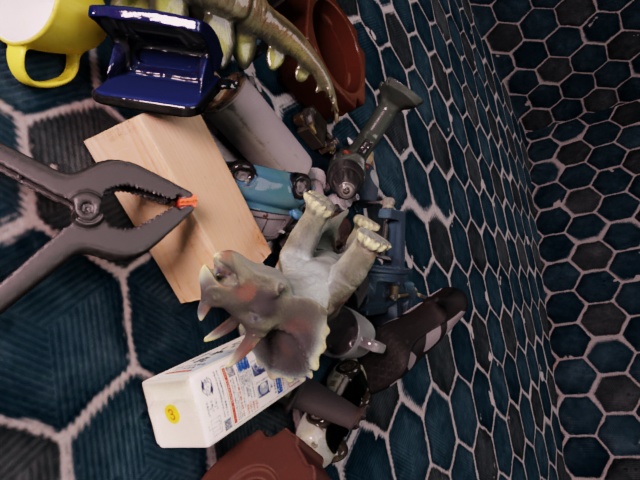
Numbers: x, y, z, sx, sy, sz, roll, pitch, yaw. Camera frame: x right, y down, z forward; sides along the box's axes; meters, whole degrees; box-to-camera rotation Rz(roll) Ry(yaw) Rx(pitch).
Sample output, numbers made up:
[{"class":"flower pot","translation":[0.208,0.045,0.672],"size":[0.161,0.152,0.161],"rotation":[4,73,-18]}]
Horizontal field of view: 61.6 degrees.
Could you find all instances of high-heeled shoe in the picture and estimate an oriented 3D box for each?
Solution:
[{"class":"high-heeled shoe","translation":[0.161,0.178,0.941],"size":[0.086,0.248,0.145],"rotation":[46,9,28]}]

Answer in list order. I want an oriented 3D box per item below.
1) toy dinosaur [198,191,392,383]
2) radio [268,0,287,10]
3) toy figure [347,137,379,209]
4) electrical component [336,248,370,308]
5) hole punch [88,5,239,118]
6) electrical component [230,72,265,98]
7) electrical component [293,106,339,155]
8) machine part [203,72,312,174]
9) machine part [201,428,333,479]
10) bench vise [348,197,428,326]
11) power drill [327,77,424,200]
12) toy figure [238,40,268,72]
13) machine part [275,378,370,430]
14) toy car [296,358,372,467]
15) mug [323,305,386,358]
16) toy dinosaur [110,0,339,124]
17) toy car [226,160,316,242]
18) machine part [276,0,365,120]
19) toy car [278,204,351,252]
[{"class":"toy dinosaur","translation":[-0.010,0.047,0.650],"size":[0.131,0.192,0.405],"rotation":[33,7,7]},{"class":"radio","translation":[-0.126,-0.440,0.768],"size":[0.229,0.073,0.131],"rotation":[49,1,-36]},{"class":"toy figure","translation":[0.084,-0.139,1.066],"size":[0.064,0.058,0.154],"rotation":[102,-14,-68]},{"class":"electrical component","translation":[0.036,0.070,0.834],"size":[0.048,0.075,0.119],"rotation":[-51,152,-41]},{"class":"hole punch","translation":[-0.159,-0.186,0.537],"size":[0.116,0.142,0.092],"rotation":[-84,179,-61]},{"class":"electrical component","translation":[-0.107,-0.204,0.809],"size":[0.063,0.021,0.094],"rotation":[-12,89,-59]},{"class":"electrical component","translation":[-0.004,-0.194,0.950],"size":[0.102,0.045,0.078],"rotation":[50,41,-36]},{"class":"machine part","translation":[-0.085,-0.149,0.767],"size":[0.243,0.079,0.079],"rotation":[46,42,-39]},{"class":"machine part","translation":[-0.063,0.275,0.535],"size":[0.056,0.179,0.179],"rotation":[53,37,-28]},{"class":"bench vise","translation":[0.129,0.045,0.982],"size":[0.223,0.129,0.240],"rotation":[4,90,-42]},{"class":"power drill","translation":[0.086,-0.166,0.908],"size":[0.086,0.207,0.232],"rotation":[28,9,-7]},{"class":"toy figure","translation":[-0.142,-0.329,0.748],"size":[0.180,0.082,0.089],"rotation":[51,19,-23]},{"class":"machine part","translation":[-0.003,0.214,0.726],"size":[0.084,0.139,0.039],"rotation":[-63,175,-54]},{"class":"toy car","translation":[0.026,0.252,0.806],"size":[0.202,0.056,0.073],"rotation":[-45,118,-58]},{"class":"mug","translation":[0.056,0.151,0.851],"size":[0.107,0.110,0.080],"rotation":[28,76,-60]},{"class":"toy dinosaur","translation":[-0.141,-0.308,0.631],"size":[0.471,0.105,0.198],"rotation":[25,88,-23]},{"class":"toy car","translation":[-0.087,-0.046,0.704],"size":[0.161,0.109,0.102],"rotation":[4,92,-49]},{"class":"machine part","translation":[0.000,-0.337,0.979],"size":[0.201,0.087,0.201],"rotation":[36,49,-50]},{"class":"toy car","translation":[-0.002,-0.003,0.871],"size":[0.202,0.053,0.089],"rotation":[-25,103,-60]}]
